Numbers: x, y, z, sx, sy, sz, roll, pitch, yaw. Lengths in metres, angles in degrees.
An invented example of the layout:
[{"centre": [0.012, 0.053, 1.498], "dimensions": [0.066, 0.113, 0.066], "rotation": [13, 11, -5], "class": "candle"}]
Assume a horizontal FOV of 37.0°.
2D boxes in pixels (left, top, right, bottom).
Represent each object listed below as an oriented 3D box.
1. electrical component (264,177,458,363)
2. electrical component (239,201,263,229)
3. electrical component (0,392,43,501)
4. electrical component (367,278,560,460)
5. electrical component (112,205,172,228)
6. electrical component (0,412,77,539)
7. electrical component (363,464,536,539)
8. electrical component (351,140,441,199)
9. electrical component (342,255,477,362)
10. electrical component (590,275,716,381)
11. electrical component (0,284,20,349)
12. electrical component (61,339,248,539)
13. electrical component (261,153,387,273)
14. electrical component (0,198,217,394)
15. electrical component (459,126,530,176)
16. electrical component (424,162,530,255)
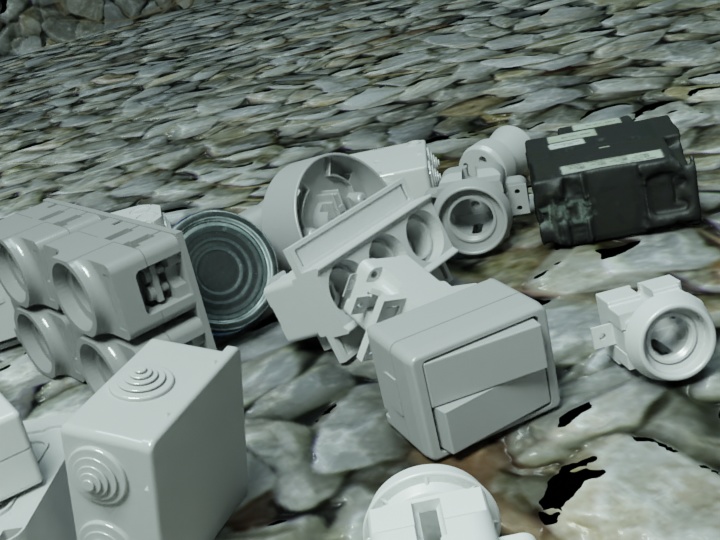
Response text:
[{"centre": [0.000, 0.000, 0.708], "dimensions": [0.063, 0.078, 0.121], "rotation": [-18, 12, 46], "class": "electrical component"}, {"centre": [-0.077, -0.040, 0.893], "dimensions": [0.065, 0.044, 0.044], "rotation": [-31, 28, -28], "class": "electrical component"}, {"centre": [-0.197, 0.073, 0.477], "dimensions": [0.083, 0.075, 0.047], "rotation": [-24, 24, -27], "class": "electrical component"}, {"centre": [0.062, 0.049, 0.564], "dimensions": [0.096, 0.061, 0.061], "rotation": [-21, 23, -18], "class": "electrical component"}, {"centre": [-0.190, -0.017, 0.885], "dimensions": [0.080, 0.051, 0.080], "rotation": [-11, 22, 5], "class": "electrical component"}, {"centre": [-0.171, 0.125, 0.518], "dimensions": [0.078, 0.057, 0.113], "rotation": [-10, 22, 8], "class": "electrical component"}, {"centre": [0.031, 0.115, 0.429], "dimensions": [0.078, 0.058, 0.057], "rotation": [-12, 24, 2], "class": "electrical component"}, {"centre": [0.019, -0.069, 0.898], "dimensions": [0.100, 0.048, 0.099], "rotation": [-11, 21, 6], "class": "electrical component"}, {"centre": [0.028, 0.023, 0.633], "dimensions": [0.081, 0.042, 0.064], "rotation": [-6, 36, -42], "class": "electrical component"}, {"centre": [0.160, 0.031, 0.578], "dimensions": [0.066, 0.048, 0.055], "rotation": [-14, 14, -4], "class": "electrical component"}, {"centre": [-0.276, 0.009, 0.810], "dimensions": [0.062, 0.096, 0.061], "rotation": [-18, 22, -11], "class": "electrical component"}, {"centre": [-0.095, 0.090, 0.508], "dimensions": [0.048, 0.099, 0.099], "rotation": [9, 28, 17], "class": "electrical component"}, {"centre": [-0.020, -0.034, 0.776], "dimensions": [0.064, 0.099, 0.099], "rotation": [-1, 24, 42], "class": "electrical component"}, {"centre": [-0.176, 0.022, 0.709], "dimensions": [0.060, 0.105, 0.186], "rotation": [-28, 26, -33], "class": "electrical component"}, {"centre": [0.115, -0.092, 0.904], "dimensions": [0.045, 0.045, 0.055], "rotation": [6, 29, 39], "class": "electrical component"}, {"centre": [0.084, -0.045, 0.790], "dimensions": [0.078, 0.058, 0.057], "rotation": [-7, 20, 13], "class": "electrical component"}]
